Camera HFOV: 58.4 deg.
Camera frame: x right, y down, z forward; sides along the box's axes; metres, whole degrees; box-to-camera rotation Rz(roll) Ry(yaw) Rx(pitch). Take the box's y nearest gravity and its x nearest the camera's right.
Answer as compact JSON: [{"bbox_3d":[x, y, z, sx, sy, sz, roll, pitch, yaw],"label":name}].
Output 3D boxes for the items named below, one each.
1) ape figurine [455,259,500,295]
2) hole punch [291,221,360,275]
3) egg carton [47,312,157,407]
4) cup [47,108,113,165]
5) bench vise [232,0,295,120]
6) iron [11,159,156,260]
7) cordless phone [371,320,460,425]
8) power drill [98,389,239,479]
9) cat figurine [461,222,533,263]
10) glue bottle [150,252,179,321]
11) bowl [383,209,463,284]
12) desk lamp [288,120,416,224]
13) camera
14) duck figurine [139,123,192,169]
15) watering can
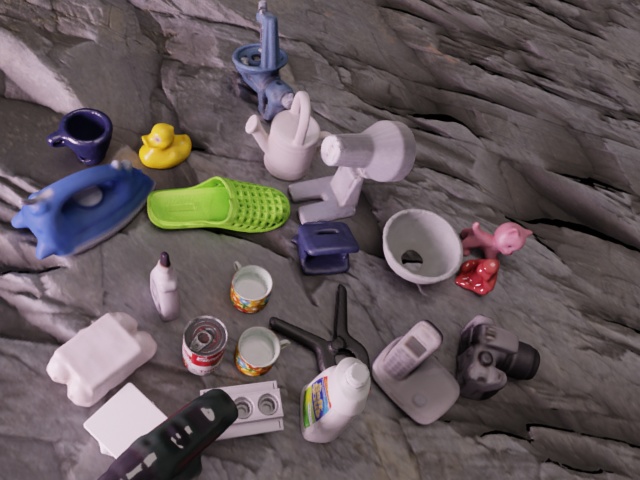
[{"bbox_3d":[0.325,0.066,1.145,0.076,0.092,0.077,-17,65,-23],"label":"ape figurine"},{"bbox_3d":[0.010,0.004,1.097,0.109,0.091,0.101,-4,61,-17],"label":"hole punch"},{"bbox_3d":[-0.342,0.185,0.903,0.107,0.069,0.150,42,58,12],"label":"egg carton"},{"bbox_3d":[-0.449,-0.182,1.082,0.118,0.095,0.091,-26,69,-27],"label":"cup"},{"bbox_3d":[-0.098,-0.383,1.225,0.207,0.219,0.122,41,58,11],"label":"bench vise"},{"bbox_3d":[-0.401,-0.081,1.006,0.259,0.141,0.118,-36,74,-30],"label":"iron"},{"bbox_3d":[0.176,0.217,0.956,0.147,0.185,0.094,42,58,12],"label":"cordless phone"},{"bbox_3d":[-0.214,0.305,0.782,0.075,0.208,0.230,44,59,13],"label":"power drill"},{"bbox_3d":[0.366,-0.005,1.184,0.128,0.117,0.067,19,56,-3],"label":"cat figurine"},{"bbox_3d":[-0.253,0.067,0.937,0.037,0.173,0.078,-16,65,-23],"label":"glue bottle"},{"bbox_3d":[0.195,0.024,1.145,0.167,0.074,0.167,7,58,-11],"label":"bowl"},{"bbox_3d":[0.062,-0.136,1.123,0.204,0.213,0.118,-15,64,-22],"label":"desk lamp"},{"bbox_3d":[0.331,0.220,1.048,0.137,0.100,0.143,19,56,-3],"label":"camera"},{"bbox_3d":[-0.306,-0.196,1.135,0.105,0.086,0.077,-19,66,-25],"label":"duck figurine"},{"bbox_3d":[-0.058,-0.213,1.148,0.173,0.194,0.101,-17,65,-24],"label":"watering can"}]
